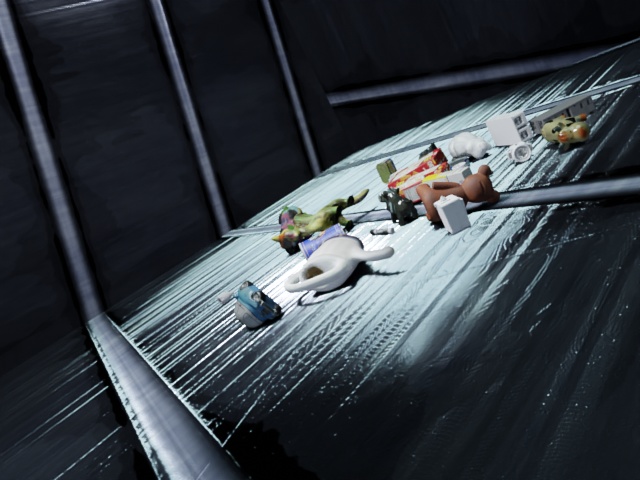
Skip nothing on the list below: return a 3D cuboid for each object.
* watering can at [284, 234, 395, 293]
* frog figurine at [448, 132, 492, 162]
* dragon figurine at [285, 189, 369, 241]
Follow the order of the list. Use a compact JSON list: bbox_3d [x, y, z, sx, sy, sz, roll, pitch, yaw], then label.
[{"bbox_3d":[0.062,0.055,1.355,0.344,0.103,0.228,-22,13,27],"label":"watering can"},{"bbox_3d":[0.569,-0.359,1.955,0.138,0.123,0.158,-10,-4,-12],"label":"frog figurine"},{"bbox_3d":[0.006,-0.097,1.921,0.242,0.120,0.418,2,27,31],"label":"dragon figurine"}]
